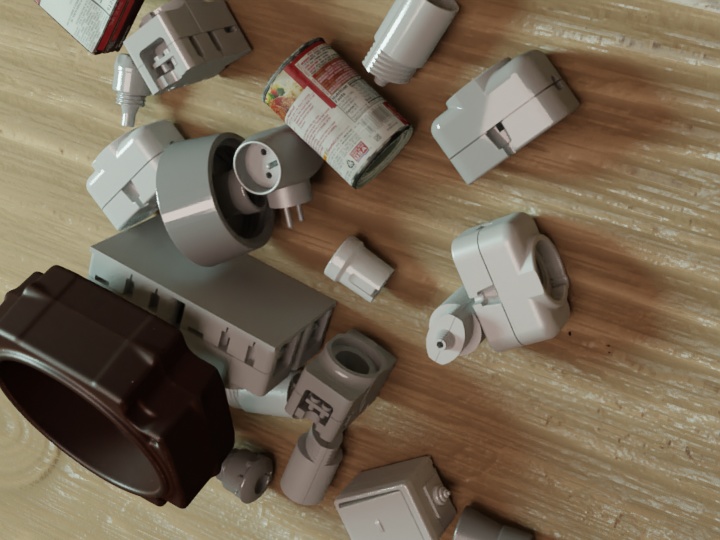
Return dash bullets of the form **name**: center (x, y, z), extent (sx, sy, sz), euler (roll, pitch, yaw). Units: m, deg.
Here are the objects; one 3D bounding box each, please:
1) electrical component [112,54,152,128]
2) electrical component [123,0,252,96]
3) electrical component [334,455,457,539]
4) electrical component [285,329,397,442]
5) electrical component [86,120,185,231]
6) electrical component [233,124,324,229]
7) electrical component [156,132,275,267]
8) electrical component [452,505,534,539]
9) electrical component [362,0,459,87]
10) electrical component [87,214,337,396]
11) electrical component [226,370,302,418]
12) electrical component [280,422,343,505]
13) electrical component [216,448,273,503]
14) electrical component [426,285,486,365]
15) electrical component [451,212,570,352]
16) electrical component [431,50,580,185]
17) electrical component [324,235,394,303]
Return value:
- **electrical component**: center (-0.197, -0.155, 0.931), extent (0.035, 0.035, 0.061), euler (15, 103, 22)
- **electrical component**: center (-0.139, -0.183, 0.861), extent (0.050, 0.089, 0.055), euler (-27, 95, 33)
- **electrical component**: center (0.035, 0.207, 0.936), extent (0.096, 0.061, 0.061), euler (-21, 98, 32)
- **electrical component**: center (-0.014, 0.092, 0.900), extent (0.050, 0.089, 0.055), euler (34, 121, 13)
- **electrical component**: center (-0.193, -0.086, 0.948), extent (0.095, 0.054, 0.059), euler (-37, 89, 33)
- **electrical component**: center (-0.060, -0.074, 0.868), extent (0.043, 0.077, 0.079), euler (-3, 108, 28)
- **electrical component**: center (-0.111, -0.061, 0.885), extent (0.060, 0.108, 0.108), euler (-13, 102, 25)
- **electrical component**: center (0.115, 0.232, 0.916), extent (0.065, 0.044, 0.044), euler (16, 116, 17)
- **electrical component**: center (0.034, -0.171, 0.801), extent (0.043, 0.043, 0.081), euler (40, 122, 9)
- **electrical component**: center (-0.131, 0.029, 0.929), extent (0.186, 0.105, 0.060), euler (27, 119, 17)
- **electrical component**: center (-0.090, 0.108, 0.974), extent (0.081, 0.043, 0.043), euler (4, 110, 27)
- **electrical component**: center (-0.039, 0.168, 0.970), extent (0.043, 0.043, 0.081), euler (31, 120, 14)
- **electrical component**: center (-0.117, 0.189, 1.020), extent (0.062, 0.048, 0.048), euler (23, 118, 27)
- **electrical component**: center (0.078, 0.043, 0.838), extent (0.043, 0.081, 0.043), euler (10, 113, 24)
- **electrical component**: center (0.119, 0.008, 0.819), extent (0.059, 0.054, 0.095), euler (-19, 99, 32)
- **electrical component**: center (0.102, -0.114, 0.781), extent (0.095, 0.054, 0.059), euler (-35, 90, 33)
- **electrical component**: center (0.000, 0.000, 0.889), extent (0.046, 0.040, 0.040), euler (36, 121, 5)
